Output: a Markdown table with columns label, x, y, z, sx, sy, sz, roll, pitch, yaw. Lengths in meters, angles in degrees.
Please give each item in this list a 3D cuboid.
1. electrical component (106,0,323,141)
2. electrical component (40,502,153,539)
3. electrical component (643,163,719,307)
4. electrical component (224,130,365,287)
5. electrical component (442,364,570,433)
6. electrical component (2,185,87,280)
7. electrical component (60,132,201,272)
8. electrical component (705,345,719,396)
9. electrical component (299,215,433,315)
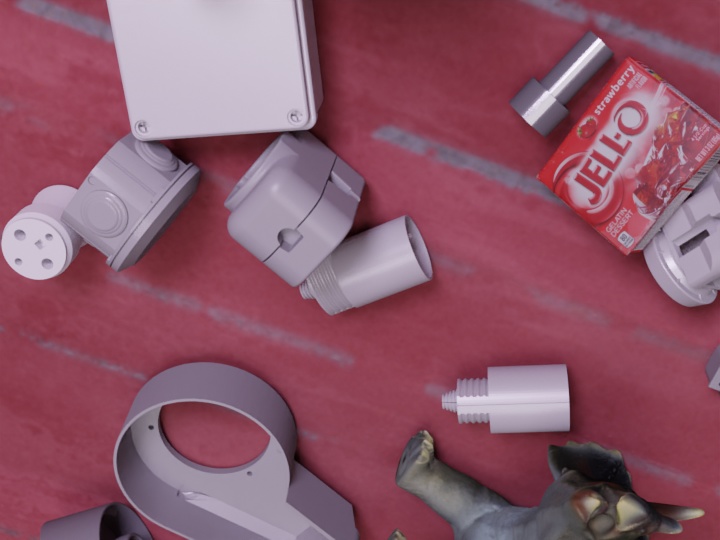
| label | x | y | z | sx | sy | sz | roll | pitch | yaw |
| --- | --- | --- | --- | --- | --- | --- | --- | --- | --- |
| electrical component | -0.081 | -0.135 | 0.614 | 0.109 | 0.056 | 0.108 | -3 | 114 | 8 |
| electrical component | -0.183 | 0.216 | 0.764 | 0.064 | 0.099 | 0.099 | -24 | 110 | 9 |
| electrical component | 0.205 | -0.014 | 0.631 | 0.058 | 0.078 | 0.057 | 8 | 146 | -41 |
| electrical component | -0.039 | -0.041 | 0.630 | 0.059 | 0.095 | 0.053 | 40 | 113 | -12 |
| electrical component | 0.094 | 0.084 | 0.701 | 0.081 | 0.043 | 0.043 | -3 | 114 | 8 |
| electrical component | -0.195 | -0.024 | 0.677 | 0.045 | 0.055 | 0.045 | 2 | 114 | 5 |
| electrical component | -0.137 | -0.042 | 0.650 | 0.051 | 0.080 | 0.080 | 39 | 113 | -6 |
| electrical component | 0.261 | 0.081 | 0.673 | 0.078 | 0.057 | 0.058 | 20 | 115 | -3 |
| electrical component | 0.000 | 0.000 | 0.673 | 0.081 | 0.043 | 0.043 | -21 | 110 | 15 |
